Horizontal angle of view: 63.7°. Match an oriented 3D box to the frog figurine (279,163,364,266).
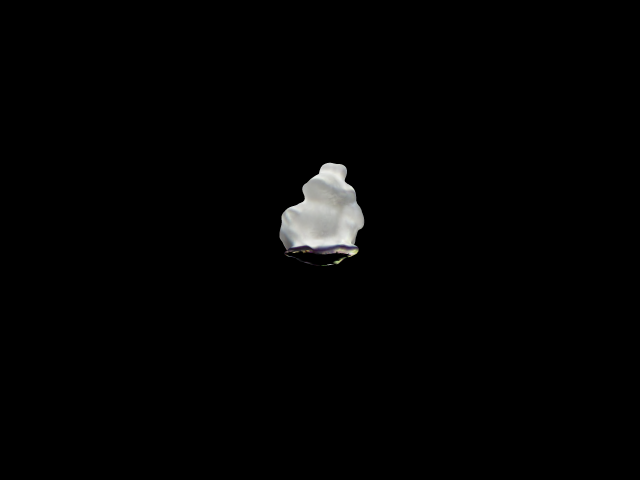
[{"bbox_3d":[0.003,-0.043,0.850,0.137,0.162,0.121,-6,-22,14],"label":"frog figurine"}]
